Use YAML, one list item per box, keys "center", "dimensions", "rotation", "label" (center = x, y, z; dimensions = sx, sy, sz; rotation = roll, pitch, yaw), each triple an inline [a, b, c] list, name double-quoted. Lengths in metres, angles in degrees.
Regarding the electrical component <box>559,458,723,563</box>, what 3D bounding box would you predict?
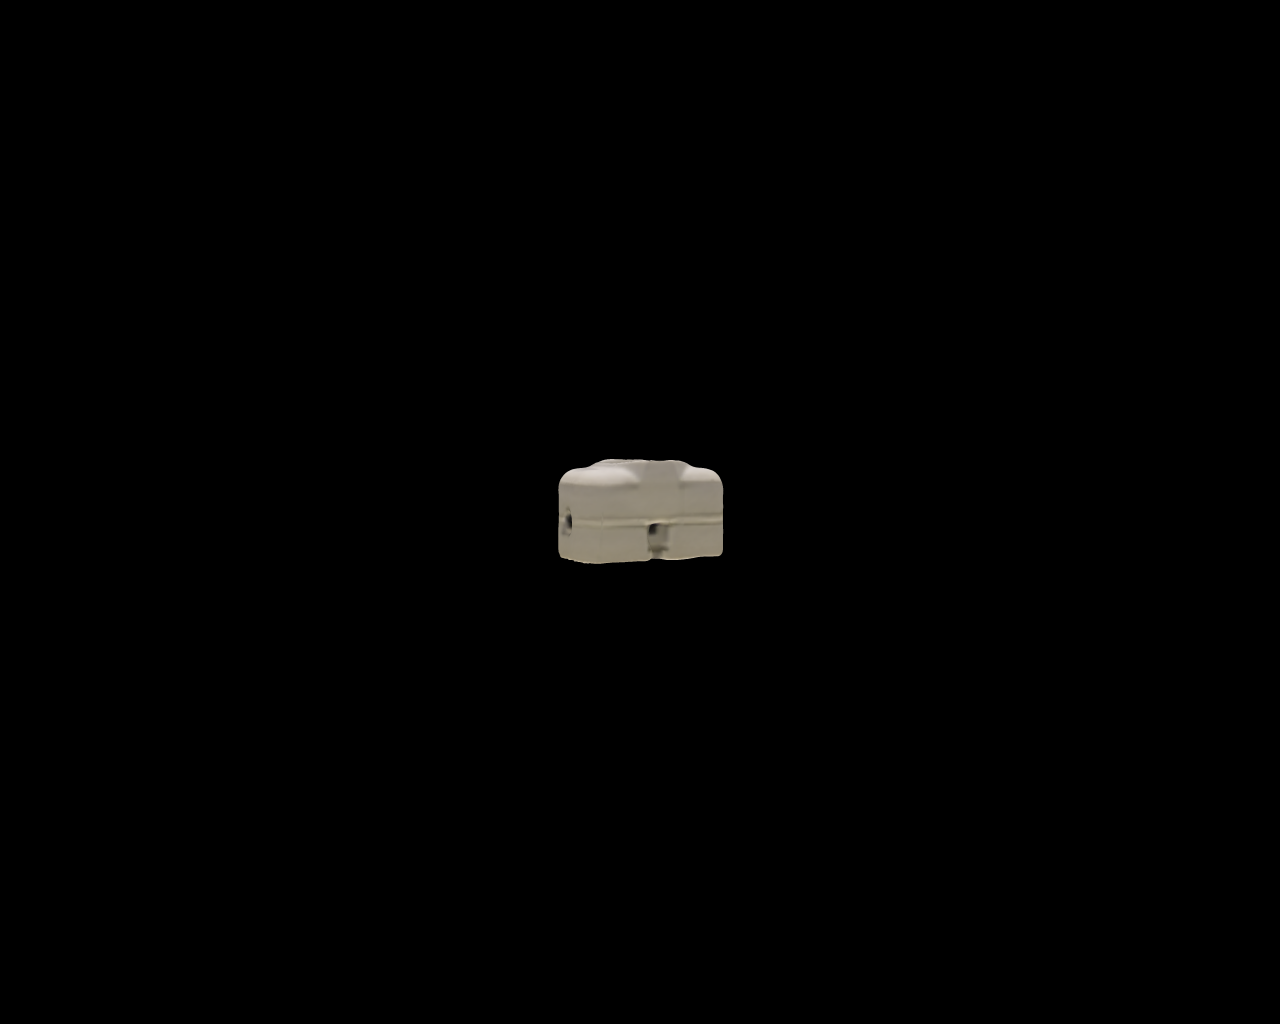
- center: [0.001, -0.003, 0.650]
  dimensions: [0.095, 0.059, 0.053]
  rotation: [-2, 4, -23]
  label: "electrical component"
